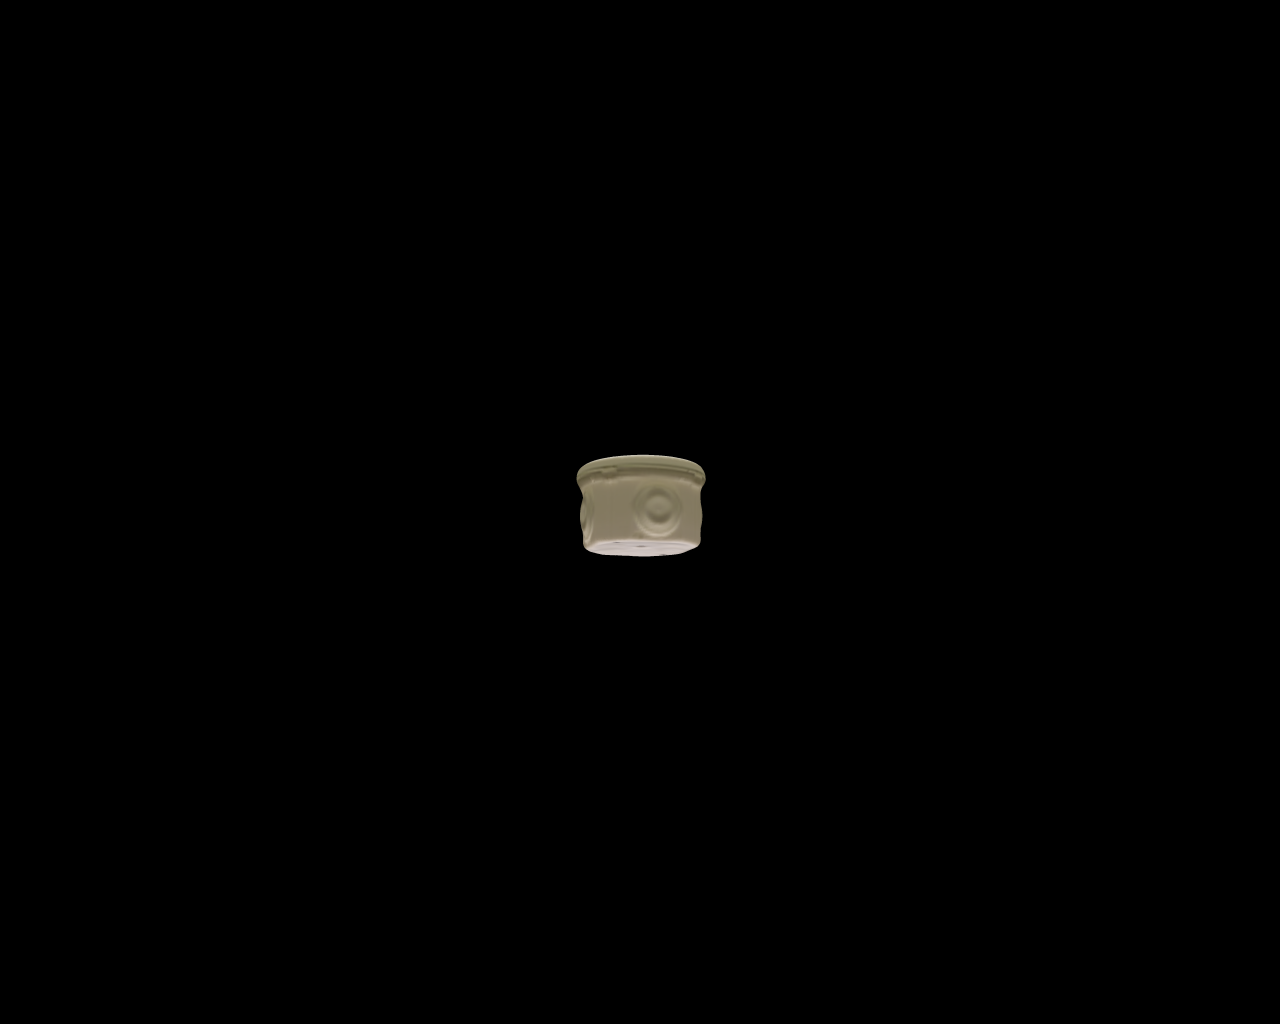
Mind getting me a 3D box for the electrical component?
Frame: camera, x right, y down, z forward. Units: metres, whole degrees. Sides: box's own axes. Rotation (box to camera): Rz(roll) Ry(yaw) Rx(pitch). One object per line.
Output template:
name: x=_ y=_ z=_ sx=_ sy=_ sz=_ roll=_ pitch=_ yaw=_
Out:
electrical component: x=0.001 y=-0.003 z=0.650 sx=0.080 sy=0.051 sz=0.080 roll=0 pitch=-11 yaw=0
